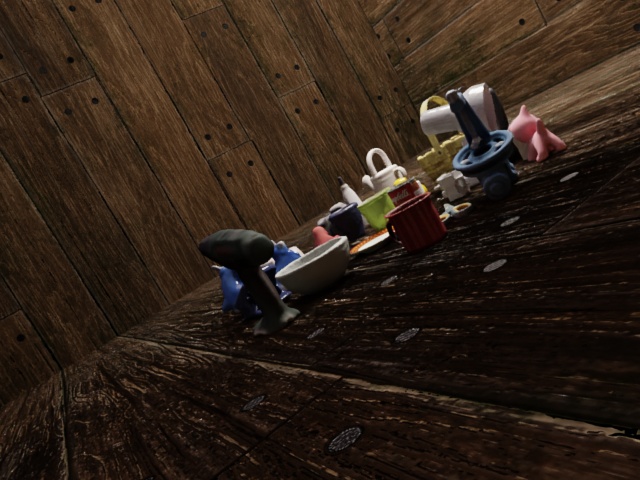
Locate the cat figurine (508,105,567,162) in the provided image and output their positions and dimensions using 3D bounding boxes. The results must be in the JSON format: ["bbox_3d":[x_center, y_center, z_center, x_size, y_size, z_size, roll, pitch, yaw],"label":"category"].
[{"bbox_3d":[0.456,-0.232,1.229,0.067,0.118,0.128,-29,6,4],"label":"cat figurine"}]

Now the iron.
[{"bbox_3d":[-0.138,0.075,1.399,0.258,0.141,0.119,-28,6,14],"label":"iron"}]

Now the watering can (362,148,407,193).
[{"bbox_3d":[0.205,-0.200,1.844,0.172,0.194,0.101,-26,7,31],"label":"watering can"}]

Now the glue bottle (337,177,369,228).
[{"bbox_3d":[0.098,-0.115,1.732,0.037,0.173,0.078,-31,6,-13],"label":"glue bottle"}]

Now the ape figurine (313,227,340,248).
[{"bbox_3d":[0.014,0.005,1.502,0.077,0.092,0.076,-26,7,31],"label":"ape figurine"}]

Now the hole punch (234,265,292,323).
[{"bbox_3d":[-0.138,0.118,1.273,0.109,0.091,0.101,-34,7,-40],"label":"hole punch"}]

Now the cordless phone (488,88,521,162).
[{"bbox_3d":[0.443,-0.283,1.400,0.094,0.185,0.148,-28,6,17],"label":"cordless phone"}]

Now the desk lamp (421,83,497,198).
[{"bbox_3d":[0.346,-0.241,1.371,0.202,0.213,0.118,-26,7,32],"label":"desk lamp"}]

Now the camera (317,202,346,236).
[{"bbox_3d":[0.053,-0.053,1.788,0.143,0.101,0.137,-28,6,17],"label":"camera"}]

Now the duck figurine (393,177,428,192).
[{"bbox_3d":[0.246,-0.137,1.621,0.104,0.086,0.078,-27,6,25],"label":"duck figurine"}]

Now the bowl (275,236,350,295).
[{"bbox_3d":[-0.003,0.063,1.156,0.167,0.075,0.167,-29,6,4],"label":"bowl"}]

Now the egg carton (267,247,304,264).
[{"bbox_3d":[-0.106,0.074,1.621,0.107,0.069,0.150,-33,7,-34],"label":"egg carton"}]

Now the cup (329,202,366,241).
[{"bbox_3d":[0.076,-0.043,1.601,0.092,0.095,0.117,-34,7,-36],"label":"cup"}]

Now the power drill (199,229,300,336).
[{"bbox_3d":[-0.133,0.071,1.057,0.076,0.208,0.229,-33,7,-32],"label":"power drill"}]

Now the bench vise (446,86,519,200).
[{"bbox_3d":[0.298,-0.188,1.111,0.121,0.220,0.207,-29,6,7],"label":"bench vise"}]
